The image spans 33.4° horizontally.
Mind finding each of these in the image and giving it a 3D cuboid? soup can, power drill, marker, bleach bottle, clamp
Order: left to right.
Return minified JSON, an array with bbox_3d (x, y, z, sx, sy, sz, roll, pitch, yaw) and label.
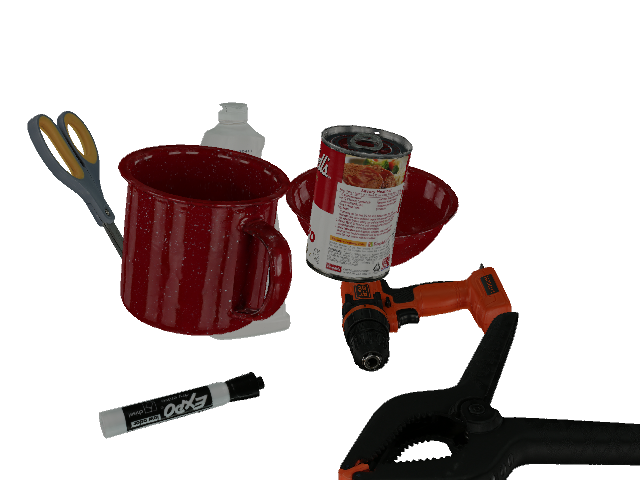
[{"bbox_3d":[-0.098,0.117,0.767,0.121,0.020,0.020,-13,4,-20],"label":"marker"},{"bbox_3d":[-0.085,-0.023,1.158,0.102,0.251,0.068,-7,16,-28],"label":"bleach bottle"},{"bbox_3d":[0.028,-0.028,0.800,0.068,0.102,0.068,7,23,-3],"label":"soup can"},{"bbox_3d":[0.117,0.084,1.207,0.187,0.057,0.184,-3,27,-2],"label":"power drill"},{"bbox_3d":[0.097,0.114,0.686,0.209,0.036,0.165,-14,33,-21],"label":"clamp"}]

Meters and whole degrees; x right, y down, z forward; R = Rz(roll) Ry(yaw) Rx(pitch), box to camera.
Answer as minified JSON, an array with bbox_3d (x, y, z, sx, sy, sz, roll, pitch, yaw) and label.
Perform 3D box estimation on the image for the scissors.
[{"bbox_3d":[-0.203,-0.040,0.997,0.016,0.201,0.096,-24,27,19],"label":"scissors"}]

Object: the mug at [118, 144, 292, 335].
[{"bbox_3d":[-0.059,0.004,0.585,0.117,0.081,0.093,26,28,36],"label":"mug"}]

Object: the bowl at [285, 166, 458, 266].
[{"bbox_3d":[0.047,-0.019,1.009,0.162,0.055,0.162,2,29,-1],"label":"bowl"}]
